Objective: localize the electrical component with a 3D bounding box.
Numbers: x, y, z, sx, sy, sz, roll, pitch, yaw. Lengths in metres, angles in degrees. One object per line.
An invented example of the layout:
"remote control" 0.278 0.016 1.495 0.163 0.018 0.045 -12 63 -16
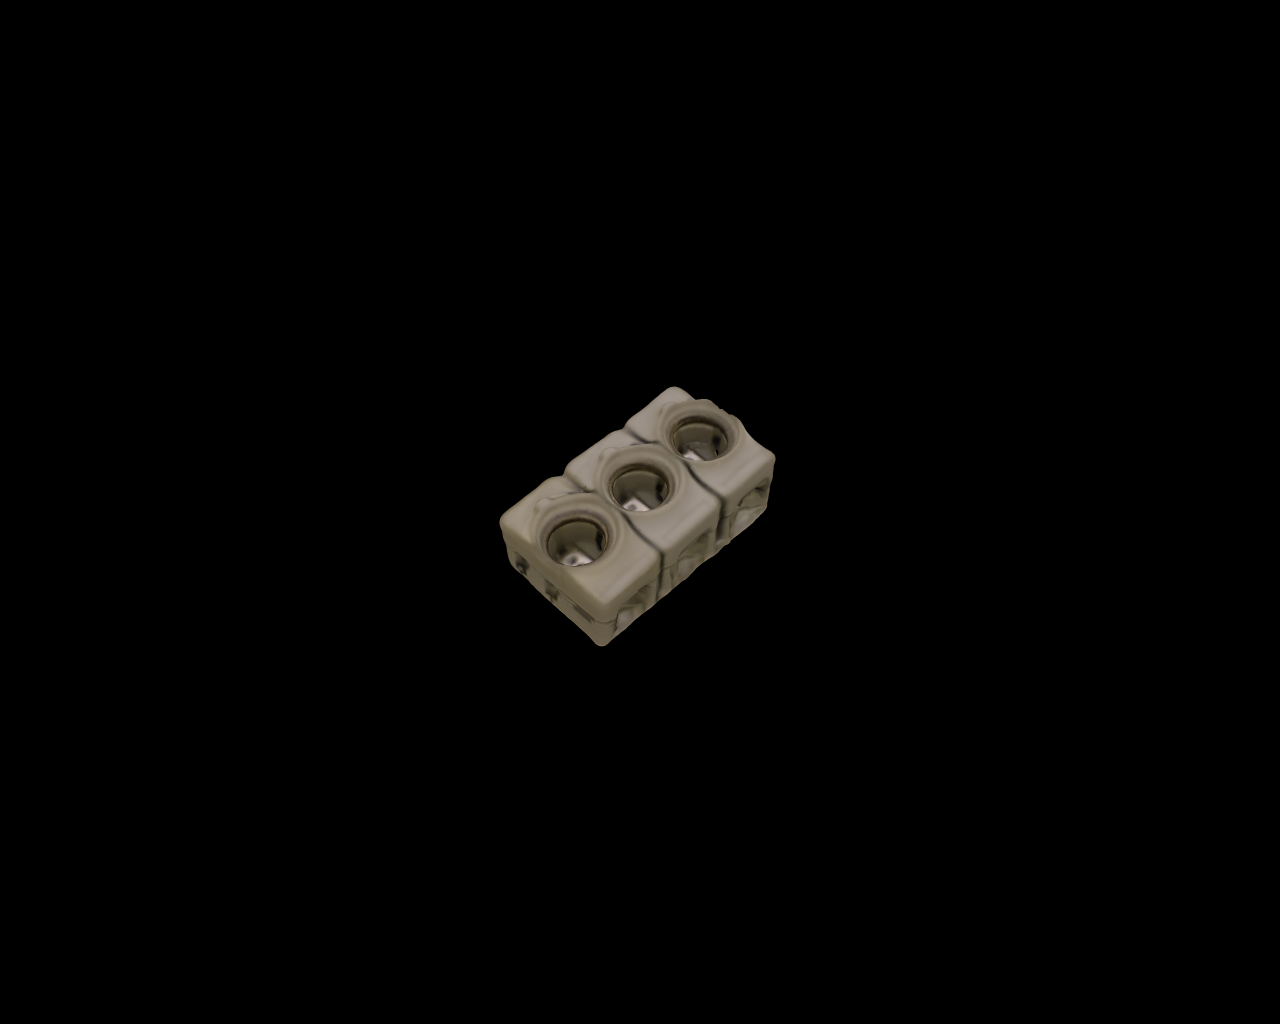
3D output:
"electrical component" 0.001 -0.003 0.650 0.089 0.061 0.150 39 63 25
